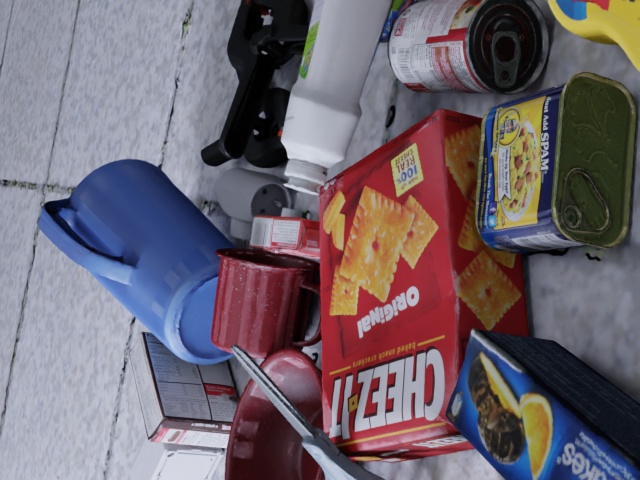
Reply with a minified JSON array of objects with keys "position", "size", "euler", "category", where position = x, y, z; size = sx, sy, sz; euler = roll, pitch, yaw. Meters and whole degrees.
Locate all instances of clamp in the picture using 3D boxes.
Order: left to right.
[{"position":[-0.066,-0.107,1.049],"size":[0.172,0.039,0.120],"euler":[46,120,55],"category":"clamp"},{"position":[-0.037,-0.186,1.009],"size":[0.165,0.036,0.210],"euler":[-34,39,22],"category":"clamp"}]

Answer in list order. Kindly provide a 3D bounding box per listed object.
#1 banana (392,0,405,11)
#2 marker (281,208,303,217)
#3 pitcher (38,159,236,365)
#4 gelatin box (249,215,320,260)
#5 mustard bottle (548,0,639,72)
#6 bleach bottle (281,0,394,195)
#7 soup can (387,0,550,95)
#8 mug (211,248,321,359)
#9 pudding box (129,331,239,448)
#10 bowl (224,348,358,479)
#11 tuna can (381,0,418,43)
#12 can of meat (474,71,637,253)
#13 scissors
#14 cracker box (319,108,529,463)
[{"position":[0.109,-0.205,0.768],"size":[0.198,0.037,0.069],"euler":[-166,92,-69],"category":"banana"},{"position":[-0.037,0.031,0.974],"size":[0.020,0.020,0.121],"euler":[14,93,60],"category":"marker"},{"position":[-0.162,0.021,1.051],"size":[0.243,0.149,0.145],"euler":[37,156,49],"category":"pitcher"},{"position":[-0.006,0.001,0.877],"size":[0.089,0.073,0.030],"euler":[5,85,60],"category":"gelatin box"},{"position":[0.182,-0.158,0.620],"size":[0.096,0.058,0.192],"euler":[-66,32,21],"category":"mustard bottle"},{"position":[0.019,-0.157,0.804],"size":[0.102,0.068,0.251],"euler":[177,109,-84],"category":"bleach bottle"},{"position":[0.100,-0.135,0.744],"size":[0.102,0.068,0.068],"euler":[15,94,61],"category":"soup can"},{"position":[-0.040,0.057,0.915],"size":[0.117,0.093,0.081],"euler":[12,97,30],"category":"mug"},{"position":[-0.128,0.143,1.024],"size":[0.039,0.089,0.113],"euler":[-59,36,30],"category":"pudding box"},{"position":[-0.016,0.170,0.851],"size":[0.162,0.055,0.162],"euler":[-36,47,50],"category":"bowl"},{"position":[0.048,-0.211,0.894],"size":[0.086,0.033,0.086],"euler":[-28,57,54],"category":"tuna can"},{"position":[0.141,-0.043,0.655],"size":[0.084,0.057,0.102],"euler":[-10,71,61],"category":"can of meat"},{"position":[0.016,0.146,0.718],"size":[0.096,0.201,0.016],"euler":[8,48,40],"category":"scissors"},{"position":[0.065,0.039,0.744],"size":[0.164,0.072,0.213],"euler":[-28,57,55],"category":"cracker box"}]
